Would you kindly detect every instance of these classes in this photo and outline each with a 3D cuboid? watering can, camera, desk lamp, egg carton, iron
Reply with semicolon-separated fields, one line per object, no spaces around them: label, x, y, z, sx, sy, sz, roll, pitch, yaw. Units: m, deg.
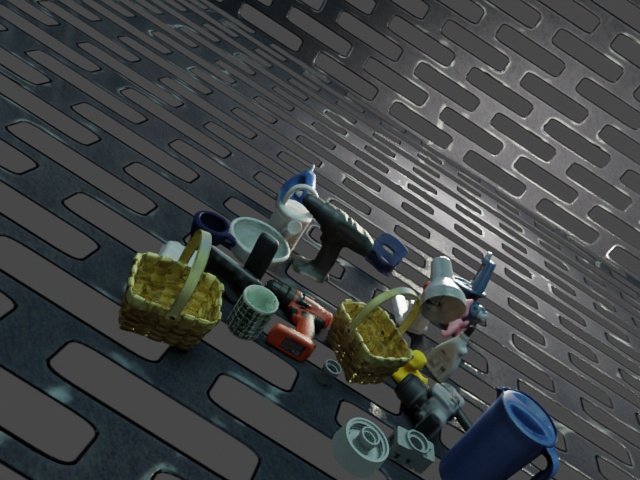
watering can;-0.071;-0.062;1.546;0.101;0.194;0.172;13;34;-34
camera;0.249;0.361;1.313;0.136;0.100;0.144;44;29;19
desk lamp;0.297;0.160;1.562;0.118;0.213;0.203;24;29;-17
egg carton;-0.306;0.067;1.226;0.107;0.069;0.150;26;29;-14
iron;-0.053;-0.125;1.722;0.119;0.141;0.258;25;29;-15

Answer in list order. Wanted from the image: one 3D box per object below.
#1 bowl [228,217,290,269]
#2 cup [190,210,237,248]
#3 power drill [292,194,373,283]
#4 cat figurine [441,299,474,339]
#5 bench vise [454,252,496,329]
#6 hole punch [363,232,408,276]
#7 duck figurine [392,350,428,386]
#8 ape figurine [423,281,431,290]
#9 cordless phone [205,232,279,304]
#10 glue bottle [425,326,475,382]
bowl;-0.165;0.022;1.442;0.168;0.074;0.167;26;29;-15
cup;-0.259;-0.001;1.357;0.117;0.095;0.092;35;28;2
power drill;0.014;0.005;1.514;0.230;0.208;0.075;25;29;-15
cat figurine;0.408;0.221;1.685;0.067;0.117;0.127;26;29;-14
bench vise;0.487;0.158;1.760;0.122;0.219;0.207;9;36;-38
hole punch;0.207;0.042;1.786;0.108;0.091;0.101;41;28;14
duck figurine;0.225;0.309;1.387;0.104;0.086;0.078;42;29;15
ape figurine;0.369;0.151;1.784;0.076;0.092;0.077;1;42;-46
cordless phone;-0.175;0.036;1.291;0.147;0.185;0.094;35;28;4
glue bottle;0.338;0.281;1.457;0.037;0.173;0.078;2;41;-45
